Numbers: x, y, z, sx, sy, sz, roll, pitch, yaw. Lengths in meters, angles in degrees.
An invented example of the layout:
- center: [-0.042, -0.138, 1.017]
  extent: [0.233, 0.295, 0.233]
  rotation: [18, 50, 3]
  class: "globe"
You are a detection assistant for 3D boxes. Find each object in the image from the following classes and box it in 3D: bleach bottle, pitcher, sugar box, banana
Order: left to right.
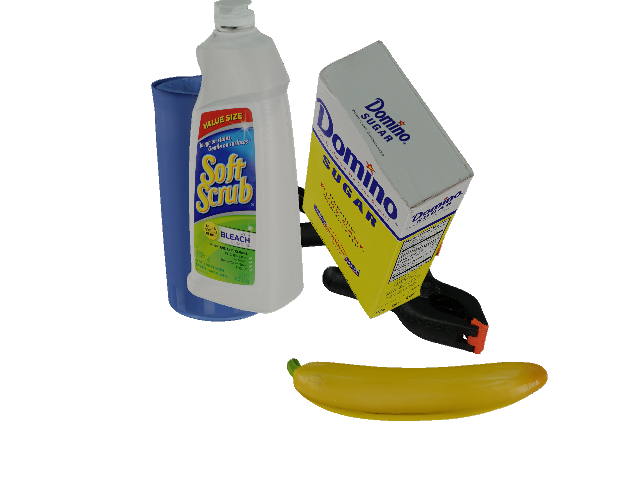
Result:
- center: [-0.103, -0.043, 1.081]
  extent: [0.145, 0.243, 0.148]
  rotation: [15, 22, 39]
  class: "pitcher"
- center: [-0.068, -0.069, 0.866]
  extent: [0.103, 0.251, 0.068]
  rotation: [14, 30, 31]
  class: "bleach bottle"
- center: [0.031, -0.027, 0.617]
  extent: [0.048, 0.093, 0.176]
  rotation: [-28, -18, -12]
  class: "sugar box"
- center: [0.062, 0.103, 0.772]
  extent: [0.198, 0.037, 0.069]
  rotation: [2, 28, 14]
  class: "banana"

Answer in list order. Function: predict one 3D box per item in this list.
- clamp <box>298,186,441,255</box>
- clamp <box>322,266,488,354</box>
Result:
- center: [0.039, -0.013, 1.207]
  extent: [0.210, 0.036, 0.164]
  rotation: [14, 22, -5]
  class: "clamp"
- center: [0.100, 0.051, 1.026]
  extent: [0.172, 0.039, 0.120]
  rotation: [30, 42, 32]
  class: "clamp"
